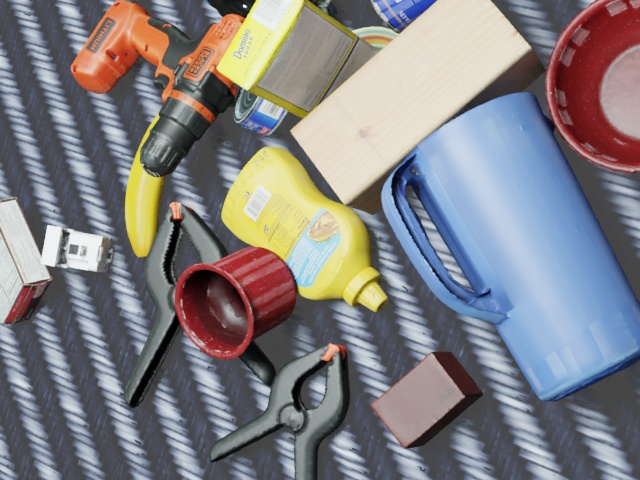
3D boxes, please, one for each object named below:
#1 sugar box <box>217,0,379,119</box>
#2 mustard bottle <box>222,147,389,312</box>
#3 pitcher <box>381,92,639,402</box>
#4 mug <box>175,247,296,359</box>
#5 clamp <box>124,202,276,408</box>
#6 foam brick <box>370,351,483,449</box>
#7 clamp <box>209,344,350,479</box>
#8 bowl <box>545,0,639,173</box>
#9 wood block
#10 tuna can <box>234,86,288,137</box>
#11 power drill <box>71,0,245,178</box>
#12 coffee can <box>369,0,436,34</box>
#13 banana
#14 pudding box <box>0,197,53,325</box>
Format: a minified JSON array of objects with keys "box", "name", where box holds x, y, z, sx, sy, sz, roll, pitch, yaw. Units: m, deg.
[{"box":[-0.013,-0.161,0.961,0.048,0.176,0.093,36,98,23],"name":"sugar box"},{"box":[-0.006,0.001,1.026,0.192,0.058,0.096,43,112,24],"name":"mustard bottle"},{"box":[0.169,0.011,0.898,0.149,0.144,0.243,-31,74,18],"name":"pitcher"},{"box":[-0.084,0.059,1.013,0.117,0.081,0.093,-28,89,39],"name":"mug"},{"box":[-0.142,0.068,1.094,0.165,0.036,0.210,-18,75,14],"name":"clamp"},{"box":[0.097,0.144,0.963,0.078,0.051,0.053,-43,69,16],"name":"foam brick"},{"box":[-0.033,0.172,1.027,0.120,0.039,0.171,21,88,13],"name":"clamp"},{"box":[0.277,-0.132,0.906,0.162,0.055,0.162,-3,82,26],"name":"bowl"},{"box":[0.088,-0.126,0.956,0.206,0.090,0.091,-40,73,13],"name":"wood block"},{"box":[-0.052,-0.148,1.055,0.086,0.033,0.086,-50,27,38],"name":"tuna can"},{"box":[-0.170,-0.165,1.100,0.188,0.057,0.184,25,77,34],"name":"power drill"},{"box":[0.109,-0.268,0.980,0.140,0.102,0.103,-27,73,21],"name":"coffee can"},{"box":[-0.165,-0.080,1.127,0.070,0.037,0.198,33,98,27],"name":"banana"},{"box":[-0.343,0.024,1.182,0.090,0.039,0.113,-48,65,44],"name":"pudding box"}]
